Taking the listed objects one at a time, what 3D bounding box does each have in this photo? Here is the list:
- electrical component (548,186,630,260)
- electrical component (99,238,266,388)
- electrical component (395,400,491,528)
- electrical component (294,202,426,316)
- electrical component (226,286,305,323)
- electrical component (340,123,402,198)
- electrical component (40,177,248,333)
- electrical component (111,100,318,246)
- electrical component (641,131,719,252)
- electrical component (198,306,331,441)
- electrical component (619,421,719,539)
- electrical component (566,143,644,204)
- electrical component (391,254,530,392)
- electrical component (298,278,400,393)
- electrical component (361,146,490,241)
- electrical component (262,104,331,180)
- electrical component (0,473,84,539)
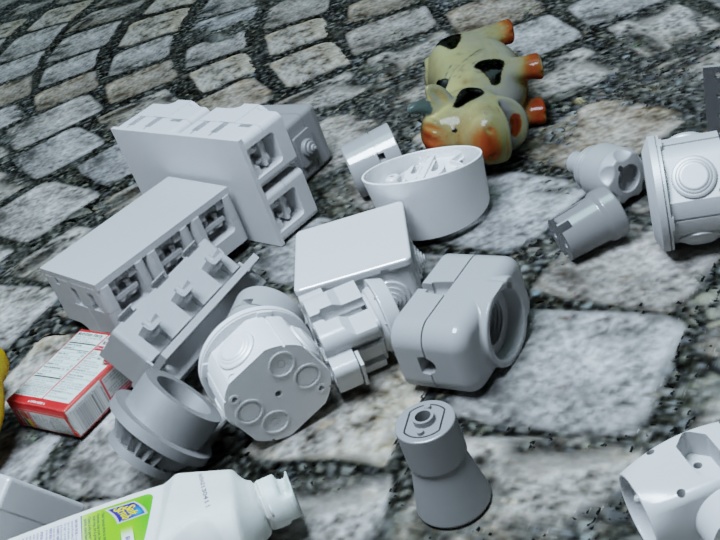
[{"bbox_3d":[0.165,-0.033,0.776,0.046,0.040,0.040,-29,31,-2],"label":"electrical component"},{"bbox_3d":[-0.134,0.036,0.810,0.121,0.063,0.078,-52,1,-42],"label":"electrical component"},{"bbox_3d":[0.044,0.105,0.598,0.044,0.065,0.044,-15,30,9],"label":"electrical component"},{"bbox_3d":[0.000,0.000,0.812,0.100,0.048,0.099,-16,30,7],"label":"electrical component"},{"bbox_3d":[-0.073,0.047,0.777,0.055,0.055,0.047,-4,38,26],"label":"electrical component"},{"bbox_3d":[0.013,-0.096,0.956,0.047,0.055,0.055,-24,30,2],"label":"electrical component"},{"bbox_3d":[-0.183,-0.012,0.931,0.089,0.061,0.150,13,44,44],"label":"electrical component"},{"bbox_3d":[-0.133,-0.093,0.989,0.186,0.105,0.060,11,43,43],"label":"electrical component"},{"bbox_3d":[0.223,-0.055,0.734,0.051,0.080,0.080,-9,32,15],"label":"electrical component"},{"bbox_3d":[-0.062,0.068,0.711,0.080,0.080,0.051,-27,36,-11],"label":"electrical component"},{"bbox_3d":[0.178,0.116,0.521,0.077,0.043,0.079,-22,30,-2],"label":"electrical component"},{"bbox_3d":[0.186,-0.077,0.829,0.043,0.043,0.062,-32,30,-19],"label":"electrical component"},{"bbox_3d":[0.071,0.033,0.710,0.059,0.053,0.095,3,38,35],"label":"electrical component"},{"bbox_3d":[-0.002,0.040,0.738,0.057,0.058,0.078,-22,48,-7],"label":"electrical component"},{"bbox_3d":[0.055,-0.069,0.875,0.099,0.064,0.099,-15,31,9],"label":"electrical component"},{"bbox_3d":[-0.074,-0.124,1.045,0.096,0.061,0.061,6,39,38],"label":"electrical component"},{"bbox_3d":[-0.222,0.169,0.667,0.047,0.066,0.076,5,68,37],"label":"electrical component"}]
